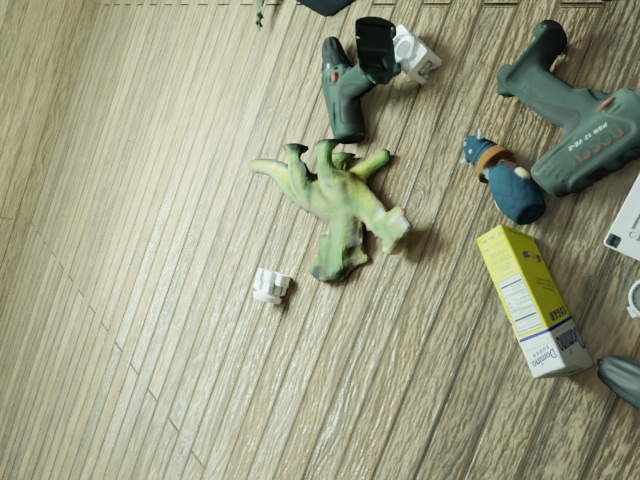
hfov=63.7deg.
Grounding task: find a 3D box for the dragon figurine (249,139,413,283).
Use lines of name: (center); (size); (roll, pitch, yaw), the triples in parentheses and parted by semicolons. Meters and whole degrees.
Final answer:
dragon figurine: (0.003, -0.046, 0.910); (0.122, 0.243, 0.409); (4, -3, -43)
